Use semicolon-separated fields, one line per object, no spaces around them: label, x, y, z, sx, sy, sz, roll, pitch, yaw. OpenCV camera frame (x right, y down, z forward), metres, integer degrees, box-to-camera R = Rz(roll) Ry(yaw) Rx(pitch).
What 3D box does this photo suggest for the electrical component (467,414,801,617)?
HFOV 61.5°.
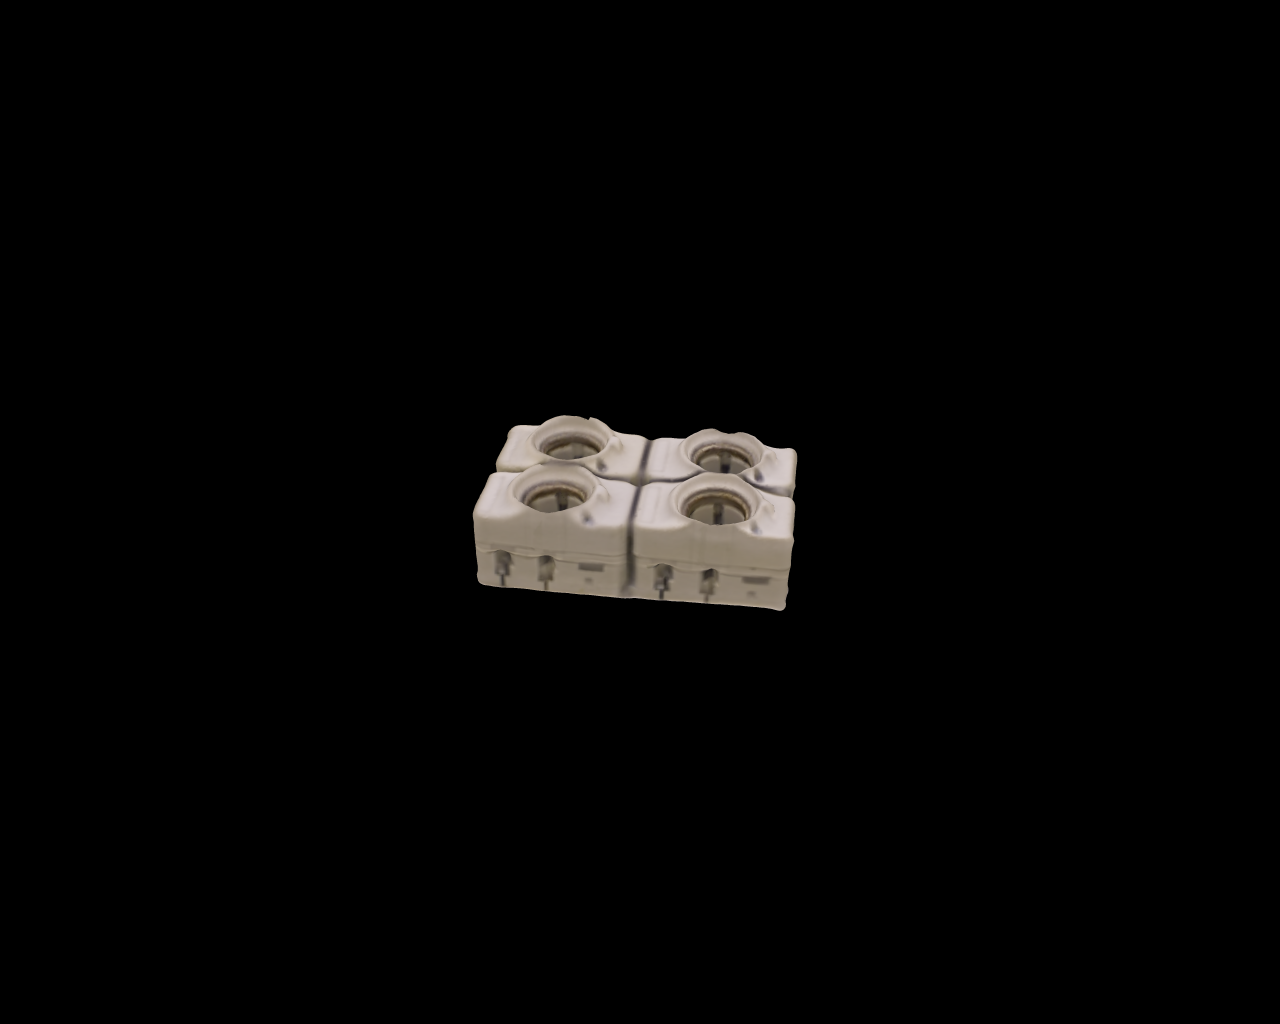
electrical component;0.001;-0.003;0.650;0.186;0.060;0.106;5;36;7
